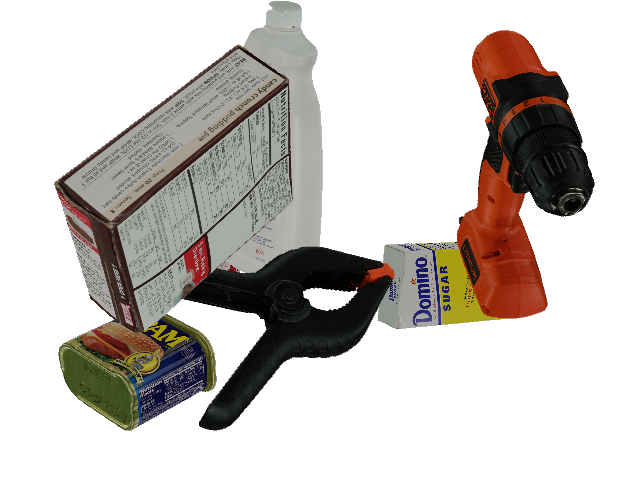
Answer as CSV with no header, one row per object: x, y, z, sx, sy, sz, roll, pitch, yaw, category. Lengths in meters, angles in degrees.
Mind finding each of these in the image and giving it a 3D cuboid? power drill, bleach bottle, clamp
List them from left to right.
-0.034,0.040,0.692,0.171,0.120,0.039,-24,-18,-33,clamp
-0.037,-0.088,0.969,0.103,0.251,0.067,24,31,31,bleach bottle
0.146,-0.033,0.776,0.057,0.188,0.184,-3,42,-5,power drill

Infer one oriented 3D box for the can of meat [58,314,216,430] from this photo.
-0.150,0.102,0.868,0.102,0.057,0.083,22,34,38,can of meat

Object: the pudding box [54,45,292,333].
-0.062,-0.022,0.492,0.039,0.113,0.090,34,-29,23,pudding box

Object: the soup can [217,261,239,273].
-0.133,0.002,1.295,0.068,0.102,0.068,0,26,0,soup can

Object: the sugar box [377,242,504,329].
0.153,0.050,1.248,0.175,0.093,0.048,-4,14,-33,sugar box
